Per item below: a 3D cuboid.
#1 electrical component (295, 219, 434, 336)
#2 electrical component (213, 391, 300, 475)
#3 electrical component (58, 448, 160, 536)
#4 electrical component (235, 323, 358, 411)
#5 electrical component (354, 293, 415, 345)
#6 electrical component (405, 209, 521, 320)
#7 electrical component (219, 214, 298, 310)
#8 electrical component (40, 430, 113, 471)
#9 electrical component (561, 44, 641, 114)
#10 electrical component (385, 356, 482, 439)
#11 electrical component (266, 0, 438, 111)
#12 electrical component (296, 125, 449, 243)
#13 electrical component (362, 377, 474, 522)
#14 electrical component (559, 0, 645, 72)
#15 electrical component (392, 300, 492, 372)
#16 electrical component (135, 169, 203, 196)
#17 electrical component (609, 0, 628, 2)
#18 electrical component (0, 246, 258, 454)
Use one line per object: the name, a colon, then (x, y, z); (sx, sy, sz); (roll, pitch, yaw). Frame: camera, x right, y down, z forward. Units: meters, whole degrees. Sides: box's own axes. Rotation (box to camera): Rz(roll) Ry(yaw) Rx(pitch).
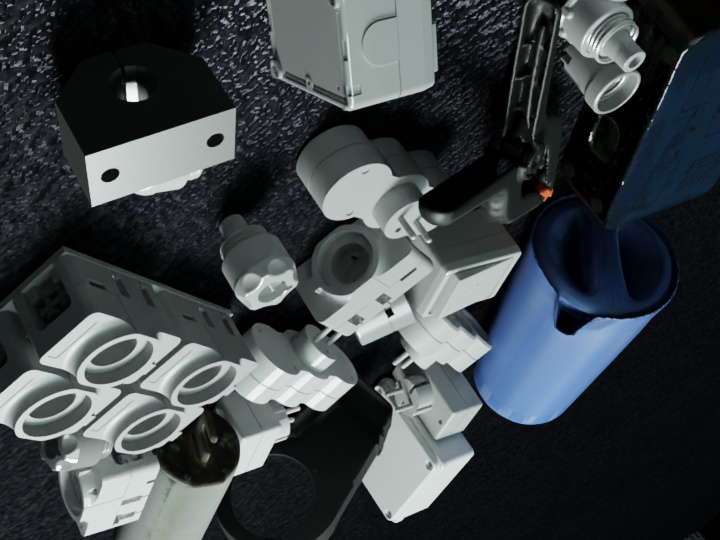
electrical component: (0.000, 0.000, 0.806); (0.089, 0.050, 0.056); (-38, 153, 10)
electrical component: (-0.087, 0.135, 0.935); (0.077, 0.047, 0.065); (-14, 147, -34)
electrical component: (-0.203, 0.166, 0.854); (0.056, 0.050, 0.089); (-11, 145, -34)
electrical component: (-0.043, 0.069, 0.869); (0.074, 0.052, 0.138); (-43, 152, 17)
electrical component: (0.011, 0.028, 0.861); (0.047, 0.055, 0.055); (-28, 153, -4)
electrical component: (0.085, -0.006, 0.877); (0.096, 0.061, 0.061); (-14, 147, -33)
electrical component: (-0.071, -0.009, 0.702); (0.043, 0.062, 0.043); (-26, 151, -15)
electrical component: (-0.202, 0.124, 0.797); (0.062, 0.043, 0.043); (-3, 140, -47)
electrical component: (0.170, -0.141, 0.765); (0.040, 0.046, 0.040); (-26, 152, -15)
electrical component: (0.059, 0.117, 1.024); (0.076, 0.083, 0.047); (-12, 146, -35)
electrical component: (-0.007, -0.127, 0.552); (0.061, 0.096, 0.061); (-20, 121, -26)
electrical component: (0.024, -0.047, 0.729); (0.052, 0.073, 0.138); (-46, 150, 23)
electrical component: (0.044, 0.177, 1.079); (0.056, 0.108, 0.108); (-12, 146, -41)
electrical component: (0.164, -0.158, 0.714); (0.048, 0.062, 0.048); (-26, 152, -15)
electrical component: (0.062, 0.064, 0.976); (0.074, 0.052, 0.138); (-40, 153, 12)
electrical component: (-0.106, -0.062, 0.608); (0.061, 0.035, 0.035); (-14, 147, -38)
electrical component: (0.179, -0.196, 0.690); (0.062, 0.048, 0.048); (-13, 147, -48)
electrical component: (-0.162, 0.063, 0.722); (0.105, 0.060, 0.186); (-40, 152, 12)
